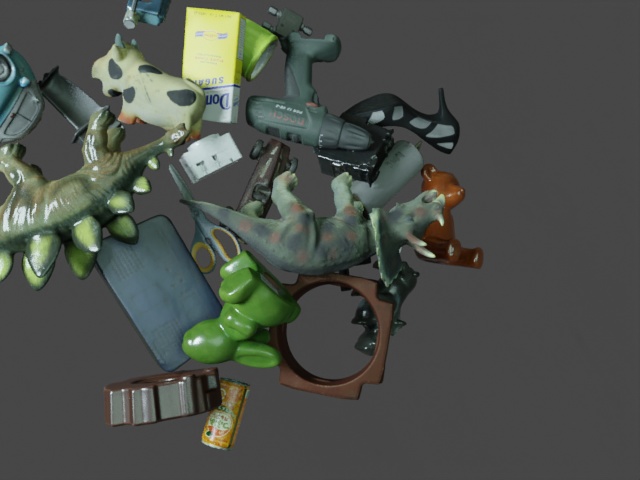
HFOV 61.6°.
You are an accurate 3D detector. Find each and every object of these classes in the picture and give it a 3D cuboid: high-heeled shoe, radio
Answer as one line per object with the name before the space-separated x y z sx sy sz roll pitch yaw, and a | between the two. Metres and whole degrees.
high-heeled shoe | 0.163 -0.219 1.083 0.249 0.086 0.145 -14 121 -6
radio | -0.253 0.081 0.859 0.131 0.073 0.229 -33 98 -23

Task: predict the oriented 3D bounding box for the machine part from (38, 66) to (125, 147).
machine part | -0.388 -0.206 0.855 0.084 0.039 0.138 -45 103 -15

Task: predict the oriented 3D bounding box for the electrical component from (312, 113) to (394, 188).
electrical component | 0.056 -0.169 0.991 0.134 0.058 0.115 19 64 18

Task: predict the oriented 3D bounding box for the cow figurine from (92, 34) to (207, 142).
cow figurine | -0.275 -0.244 0.860 0.195 0.085 0.127 21 103 6

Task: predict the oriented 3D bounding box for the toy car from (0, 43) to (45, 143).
toy car | -0.465 -0.199 0.790 0.103 0.109 0.161 29 82 -35

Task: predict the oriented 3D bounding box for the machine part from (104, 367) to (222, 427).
machine part | -0.234 0.229 0.799 0.179 0.179 0.056 -5 83 -23

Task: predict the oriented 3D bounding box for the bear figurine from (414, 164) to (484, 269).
bear figurine | 0.254 -0.049 1.056 0.120 0.132 0.195 20 81 -40

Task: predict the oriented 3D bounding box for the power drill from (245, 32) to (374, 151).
power drill | -0.009 -0.263 0.968 0.232 0.086 0.207 7 79 5

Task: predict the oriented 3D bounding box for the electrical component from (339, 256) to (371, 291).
electrical component | 0.058 0.032 0.991 0.048 0.075 0.119 -6 82 -22

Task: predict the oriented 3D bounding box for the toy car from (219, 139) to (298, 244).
toy car | -0.104 -0.088 0.951 0.089 0.053 0.202 26 76 -14

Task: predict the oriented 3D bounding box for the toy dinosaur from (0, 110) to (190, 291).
toy dinosaur | -0.388 -0.038 0.763 0.472 0.105 0.198 -26 75 3

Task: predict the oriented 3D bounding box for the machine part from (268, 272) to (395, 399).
machine part | 0.018 0.156 0.913 0.202 0.087 0.201 9 83 9

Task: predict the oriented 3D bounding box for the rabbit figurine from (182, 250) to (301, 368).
rabbit figurine | -0.126 0.124 0.821 0.170 0.121 0.159 -42 119 5

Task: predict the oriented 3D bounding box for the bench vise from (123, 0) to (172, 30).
bench vise | -0.257 -0.431 0.879 0.224 0.129 0.240 13 62 -13

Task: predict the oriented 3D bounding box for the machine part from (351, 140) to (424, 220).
machine part | 0.120 -0.114 1.030 0.243 0.079 0.079 -43 100 -20

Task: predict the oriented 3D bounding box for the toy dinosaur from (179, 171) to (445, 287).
toy dinosaur | -0.007 -0.006 0.852 0.405 0.131 0.192 -8 49 -12

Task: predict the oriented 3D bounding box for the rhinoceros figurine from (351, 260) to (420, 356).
rhinoceros figurine | 0.118 0.124 1.011 0.112 0.073 0.190 41 69 -24

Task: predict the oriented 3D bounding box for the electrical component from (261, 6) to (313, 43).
electrical component | -0.061 -0.402 1.020 0.094 0.021 0.063 23 76 -19
